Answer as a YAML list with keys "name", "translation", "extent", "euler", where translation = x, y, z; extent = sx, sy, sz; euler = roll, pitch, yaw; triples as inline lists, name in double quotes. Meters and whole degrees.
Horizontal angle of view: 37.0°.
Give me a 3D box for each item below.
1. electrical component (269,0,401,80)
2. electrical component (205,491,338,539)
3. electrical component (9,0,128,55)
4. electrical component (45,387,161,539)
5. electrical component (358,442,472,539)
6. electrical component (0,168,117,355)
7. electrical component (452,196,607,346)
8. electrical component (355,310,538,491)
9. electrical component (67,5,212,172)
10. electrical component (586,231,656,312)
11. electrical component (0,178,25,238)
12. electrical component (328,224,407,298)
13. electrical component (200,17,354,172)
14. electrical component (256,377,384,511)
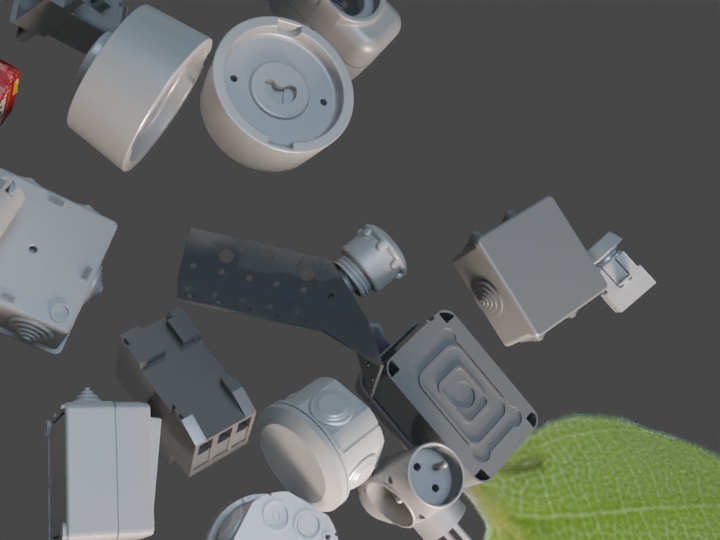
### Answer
- name: "electrical component"
  translation: [-0.018, -0.205, 0.848]
  extent: [0.095, 0.059, 0.053]
  euler: [45, 59, -5]
- name: "electrical component"
  translation: [-0.057, 0.183, 0.693]
  extent: [0.080, 0.051, 0.080]
  euler: [9, 68, -23]
- name: "electrical component"
  translation: [-0.198, -0.221, 0.760]
  extent: [0.063, 0.079, 0.121]
  euler: [24, 61, -42]
- name: "electrical component"
  translation: [-0.157, 0.119, 0.660]
  extent: [0.061, 0.062, 0.096]
  euler: [3, 71, -25]
- name: "electrical component"
  translation: [0.045, 0.159, 0.737]
  extent: [0.079, 0.077, 0.044]
  euler: [49, 58, -3]
- name: "electrical component"
  translation: [-0.212, -0.006, 0.686]
  extent: [0.100, 0.048, 0.099]
  euler: [26, 62, -16]
- name: "electrical component"
  translation: [0.133, 0.002, 0.853]
  extent: [0.100, 0.048, 0.099]
  euler: [-30, 87, -31]
- name: "electrical component"
  translation: [0.061, 0.096, 0.779]
  extent: [0.078, 0.057, 0.113]
  euler: [-41, 93, -31]
- name: "electrical component"
  translation: [-0.155, -0.128, 0.727]
  extent: [0.060, 0.108, 0.108]
  euler: [34, 61, -5]
- name: "electrical component"
  translation: [0.209, 0.002, 0.888]
  extent: [0.048, 0.066, 0.055]
  euler: [-41, 84, 3]
- name: "electrical component"
  translation: [-0.226, -0.033, 0.637]
  extent: [0.040, 0.040, 0.046]
  euler: [33, 57, -12]
- name: "electrical component"
  translation: [0.000, 0.000, 0.794]
  extent: [0.062, 0.048, 0.048]
  euler: [-39, 92, -10]
- name: "electrical component"
  translation: [-0.066, -0.124, 0.794]
  extent: [0.108, 0.060, 0.108]
  euler: [9, 68, -23]
- name: "electrical component"
  translation: [-0.027, 0.115, 0.717]
  extent: [0.051, 0.080, 0.080]
  euler: [-33, 88, -37]
